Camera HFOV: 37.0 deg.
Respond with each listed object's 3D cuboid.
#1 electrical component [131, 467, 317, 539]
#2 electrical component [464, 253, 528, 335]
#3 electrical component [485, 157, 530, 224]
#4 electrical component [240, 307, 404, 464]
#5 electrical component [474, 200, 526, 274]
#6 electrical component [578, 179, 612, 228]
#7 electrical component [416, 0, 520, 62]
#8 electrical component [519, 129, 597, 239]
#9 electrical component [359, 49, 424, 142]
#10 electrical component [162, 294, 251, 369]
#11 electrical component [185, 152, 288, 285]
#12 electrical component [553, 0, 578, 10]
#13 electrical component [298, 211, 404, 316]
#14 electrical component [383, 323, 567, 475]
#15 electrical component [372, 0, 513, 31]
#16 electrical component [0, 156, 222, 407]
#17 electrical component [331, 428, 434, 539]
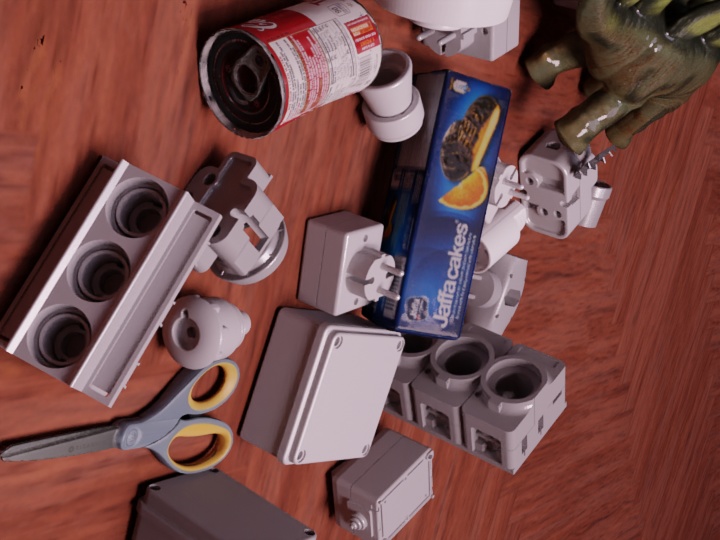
[{"bbox_3d":[-0.095,0.190,0.740,0.078,0.113,0.057,-5,115,-55],"label":"electrical component"},{"bbox_3d":[0.119,0.018,1.019,0.079,0.043,0.077,11,99,-58],"label":"electrical component"},{"bbox_3d":[0.110,-0.076,0.920,0.047,0.076,0.083,-61,147,-12],"label":"electrical component"},{"bbox_3d":[-0.027,0.089,0.833,0.109,0.056,0.108,9,100,-57],"label":"electrical component"},{"bbox_3d":[0.125,-0.035,0.997,0.081,0.043,0.043,-38,137,-39],"label":"electrical component"},{"bbox_3d":[0.245,-0.073,1.158,0.040,0.040,0.046,-13,124,-53],"label":"electrical component"},{"bbox_3d":[0.073,-0.185,0.812,0.077,0.066,0.047,-37,136,-40],"label":"electrical component"},{"bbox_3d":[0.196,-0.087,1.062,0.059,0.054,0.095,-45,141,-33],"label":"electrical component"},{"bbox_3d":[0.021,-0.127,0.790,0.045,0.045,0.055,-52,146,-24],"label":"electrical component"},{"bbox_3d":[-0.097,0.039,0.714,0.062,0.048,0.048,-9,115,-61],"label":"electrical component"},{"bbox_3d":[-0.081,-0.027,0.686,0.078,0.058,0.057,-58,144,-16],"label":"electrical component"},{"bbox_3d":[0.223,-0.276,0.991,0.095,0.054,0.059,-27,129,-47],"label":"electrical component"},{"bbox_3d":[0.000,0.000,0.802,0.047,0.077,0.065,-18,122,-51],"label":"electrical component"},{"bbox_3d":[0.089,0.095,0.920,0.089,0.150,0.061,-44,141,-34],"label":"electrical component"},{"bbox_3d":[0.058,-0.201,0.746,0.108,0.108,0.060,-28,136,-46],"label":"electrical component"},{"bbox_3d":[-0.140,0.008,0.611,0.121,0.079,0.063,-61,169,-11],"label":"electrical component"},{"bbox_3d":[0.014,0.194,0.951,0.096,0.061,0.061,-37,136,-39],"label":"electrical component"}]
